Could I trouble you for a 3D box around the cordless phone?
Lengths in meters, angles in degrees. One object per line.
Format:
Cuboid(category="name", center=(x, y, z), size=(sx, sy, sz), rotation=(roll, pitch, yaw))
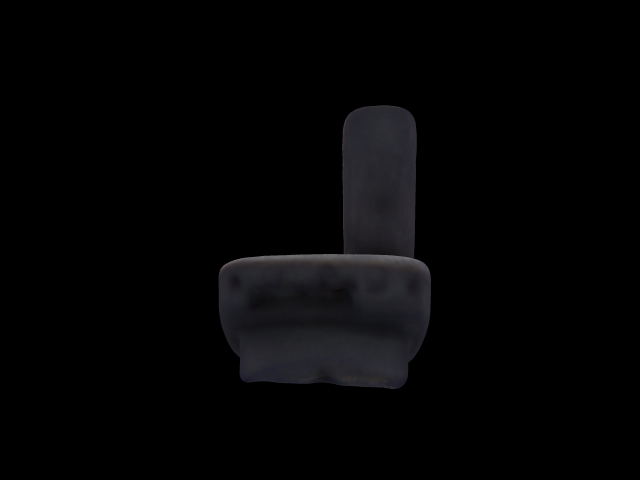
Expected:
Cuboid(category="cordless phone", center=(0.004, 0.001, 0.400), size=(0.147, 0.185, 0.094), rotation=(0, 2, -4))
